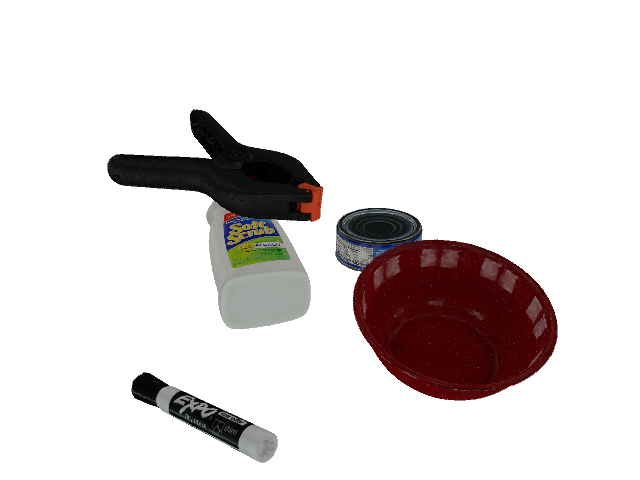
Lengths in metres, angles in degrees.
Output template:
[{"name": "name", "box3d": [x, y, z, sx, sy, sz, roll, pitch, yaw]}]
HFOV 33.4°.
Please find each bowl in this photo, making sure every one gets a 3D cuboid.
[{"name": "bowl", "box3d": [0.102, 0.073, 0.847, 0.162, 0.055, 0.162, 4, 42, -4]}]

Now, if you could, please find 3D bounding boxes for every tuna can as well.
[{"name": "tuna can", "box3d": [0.057, -0.001, 1.049, 0.086, 0.034, 0.086, 0, 25, 0]}]

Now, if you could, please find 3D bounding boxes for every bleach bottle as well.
[{"name": "bleach bottle", "box3d": [-0.089, 0.007, 1.221, 0.102, 0.068, 0.251, -7, 28, -14]}]

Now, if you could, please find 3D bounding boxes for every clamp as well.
[{"name": "clamp", "box3d": [-0.080, -0.052, 0.844, 0.172, 0.039, 0.120, 26, 45, 33]}]

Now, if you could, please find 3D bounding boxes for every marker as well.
[{"name": "marker", "box3d": [-0.076, 0.108, 0.665, 0.121, 0.020, 0.020, 17, 11, 39]}]
